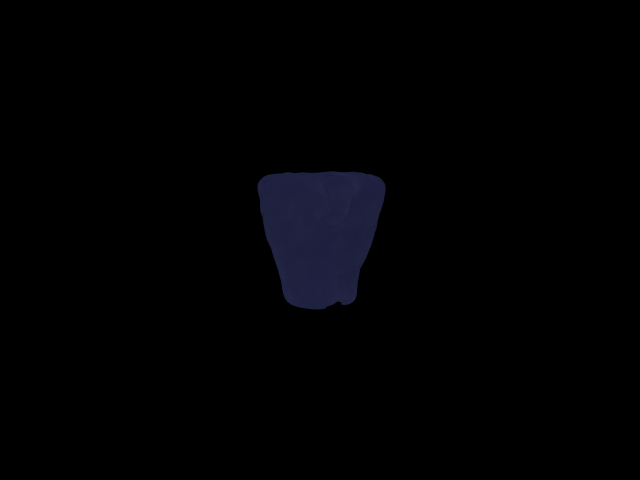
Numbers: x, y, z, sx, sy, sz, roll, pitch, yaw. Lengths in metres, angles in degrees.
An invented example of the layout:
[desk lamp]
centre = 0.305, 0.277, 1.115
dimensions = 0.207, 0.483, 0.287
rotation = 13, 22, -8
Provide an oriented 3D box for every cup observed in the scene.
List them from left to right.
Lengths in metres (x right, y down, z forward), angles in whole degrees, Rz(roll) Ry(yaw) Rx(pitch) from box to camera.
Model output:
[cup]
centre = 0.004, 0.001, 0.400
dimensions = 0.092, 0.095, 0.117
rotation = 0, 2, -11
